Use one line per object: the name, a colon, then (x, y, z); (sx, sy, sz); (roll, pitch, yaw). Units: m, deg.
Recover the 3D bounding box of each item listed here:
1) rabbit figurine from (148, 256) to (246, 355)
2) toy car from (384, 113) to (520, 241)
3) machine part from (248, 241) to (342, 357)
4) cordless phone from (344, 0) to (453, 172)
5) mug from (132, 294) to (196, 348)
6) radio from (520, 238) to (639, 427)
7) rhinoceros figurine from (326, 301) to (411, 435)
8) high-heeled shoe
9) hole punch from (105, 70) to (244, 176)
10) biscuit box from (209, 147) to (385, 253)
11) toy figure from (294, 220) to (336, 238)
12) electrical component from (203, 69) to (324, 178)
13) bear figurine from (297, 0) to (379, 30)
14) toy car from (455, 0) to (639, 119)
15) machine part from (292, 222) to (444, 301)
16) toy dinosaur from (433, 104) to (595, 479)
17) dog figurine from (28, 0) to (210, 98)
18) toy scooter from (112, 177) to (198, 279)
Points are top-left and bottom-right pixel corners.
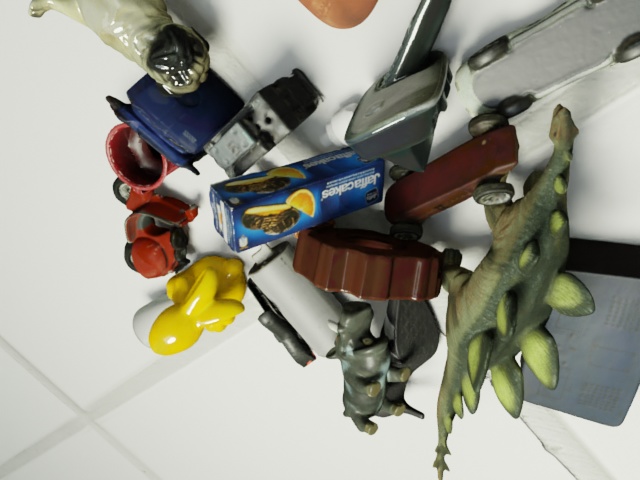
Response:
rabbit figurine: (-0.181, 0.107, 0.815); (0.162, 0.173, 0.121); (-26, 104, 40)
toy car: (0.139, -0.061, 0.580); (0.053, 0.089, 0.202); (14, 158, -27)
machine part: (-0.023, 0.087, 0.789); (0.079, 0.079, 0.243); (-29, 105, 36)
cordless phone: (0.095, -0.173, 0.511); (0.089, 0.147, 0.184); (20, 132, 2)
mug: (-0.253, 0.141, 0.931); (0.107, 0.081, 0.109); (-35, 98, 29)
radio: (0.323, 0.112, 0.651); (0.131, 0.073, 0.229); (10, 124, 19)
rhinoceros figurine: (0.061, 0.171, 0.730); (0.112, 0.073, 0.190); (31, 136, 49)
high-heeled shoe: (0.098, 0.160, 0.806); (0.145, 0.086, 0.248); (13, 113, 53)
hole punch: (-0.171, -0.162, 0.670); (0.142, 0.116, 0.092); (43, 121, -7)
biscuit box: (-0.021, -0.053, 0.620); (0.059, 0.203, 0.062); (42, 143, 44)
toy figure: (0.000, -0.003, 0.732); (0.064, 0.058, 0.154); (-24, 113, -6)
electrical component: (-0.069, -0.131, 0.626); (0.058, 0.134, 0.115); (48, 127, -9)
bear figurine: (0.051, -0.289, 0.474); (0.132, 0.120, 0.196); (46, 127, -5)
toy car: (0.226, -0.180, 0.508); (0.202, 0.056, 0.073); (-24, 103, 33)
machine part: (0.058, 0.023, 0.639); (0.180, 0.179, 0.056); (12, 101, 17)
toy dinosaur: (0.191, 0.081, 0.597); (0.105, 0.199, 0.470); (7, 125, -2)
dog figurine: (-0.199, -0.271, 0.609); (0.190, 0.172, 0.121); (27, 165, -24)
toy scooter: (-0.241, -0.015, 0.824); (0.135, 0.075, 0.183); (8, 120, 18)
